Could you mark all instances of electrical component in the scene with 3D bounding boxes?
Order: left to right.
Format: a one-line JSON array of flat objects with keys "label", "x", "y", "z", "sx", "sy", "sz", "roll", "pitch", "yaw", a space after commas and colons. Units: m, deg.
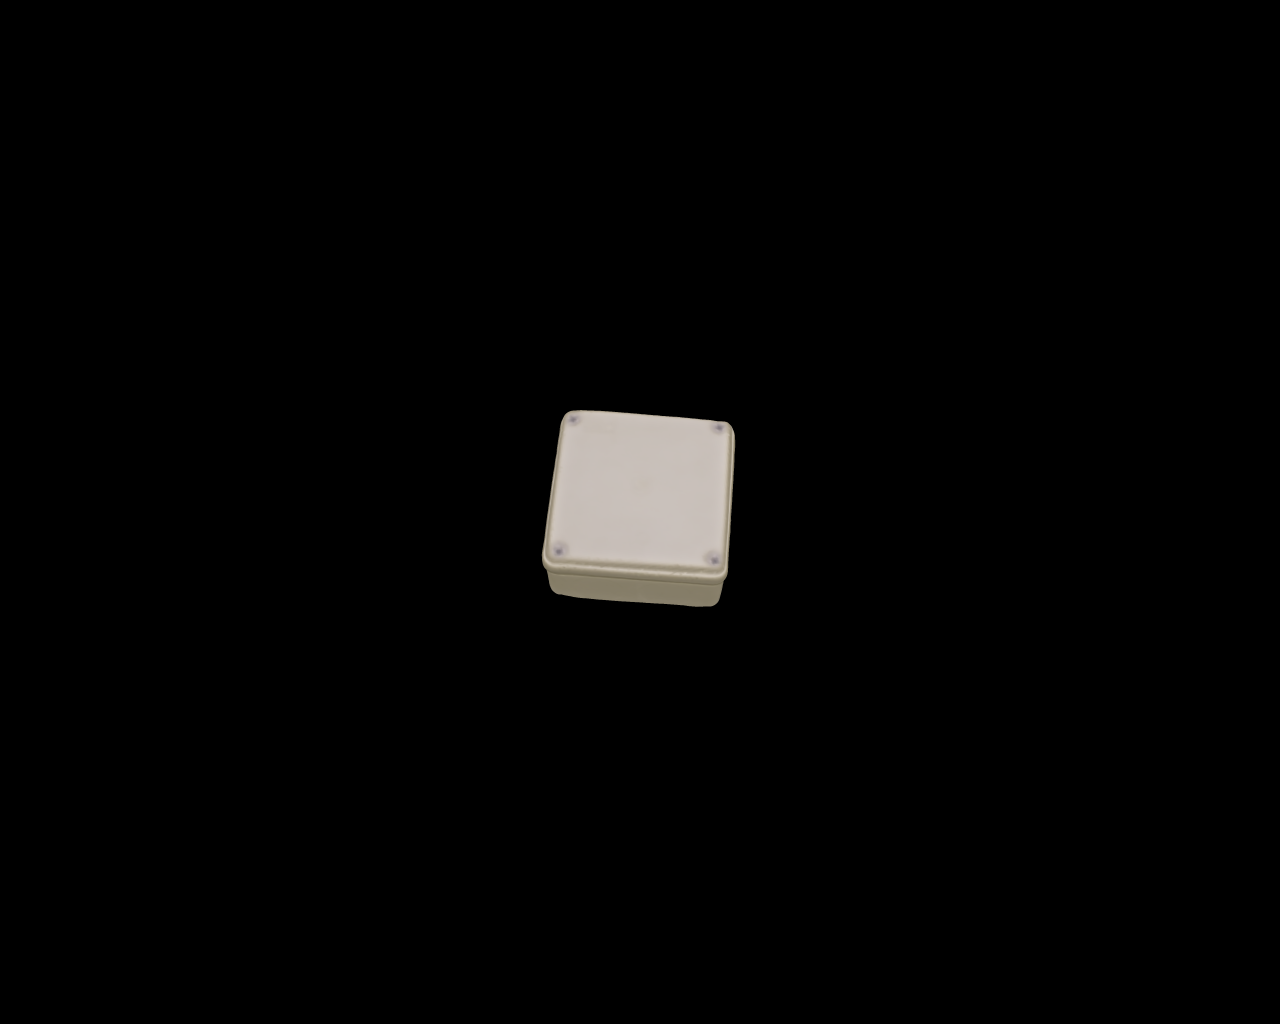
[{"label": "electrical component", "x": 0.001, "y": -0.003, "z": 0.650, "sx": 0.109, "sy": 0.109, "sz": 0.056, "roll": 4, "pitch": -28, "yaw": 2}]
